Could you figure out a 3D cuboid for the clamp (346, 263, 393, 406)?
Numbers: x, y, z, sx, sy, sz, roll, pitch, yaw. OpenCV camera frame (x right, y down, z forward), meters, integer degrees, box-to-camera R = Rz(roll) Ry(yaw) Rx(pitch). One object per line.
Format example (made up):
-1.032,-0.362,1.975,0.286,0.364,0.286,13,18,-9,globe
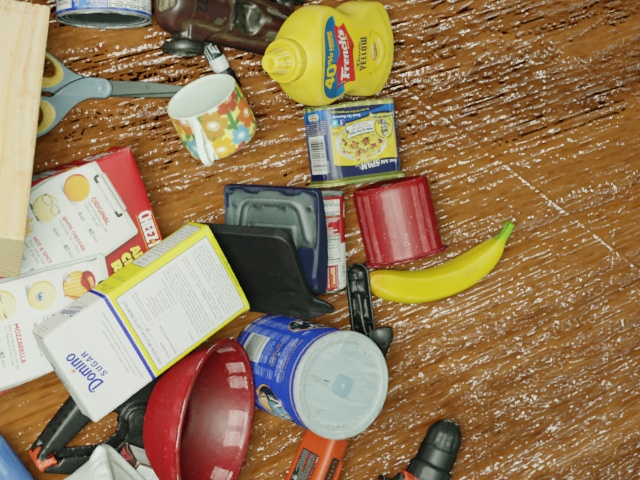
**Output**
0.051,0.122,1.101,0.039,0.120,0.171,-6,117,-3,clamp

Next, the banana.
0.131,0.035,1.185,0.197,0.037,0.069,-21,120,-25,banana

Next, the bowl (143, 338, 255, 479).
-0.116,0.167,0.976,0.162,0.055,0.162,6,90,-70,bowl

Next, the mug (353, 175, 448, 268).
0.087,-0.023,1.138,0.117,0.093,0.081,-23,101,-59,mug

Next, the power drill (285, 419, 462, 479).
0.060,0.259,1.152,0.187,0.057,0.184,28,79,-29,power drill

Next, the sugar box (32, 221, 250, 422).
-0.155,0.069,0.941,0.176,0.048,0.093,-35,113,-21,sugar box

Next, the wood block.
-0.274,-0.085,0.856,0.090,0.091,0.206,7,68,-17,wood block

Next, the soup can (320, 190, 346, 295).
-0.007,0.001,1.089,0.068,0.069,0.102,-5,96,-30,soup can

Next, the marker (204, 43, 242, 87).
-0.111,-0.195,1.042,0.020,0.020,0.121,-38,111,-23,marker

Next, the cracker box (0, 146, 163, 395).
-0.248,0.028,0.949,0.213,0.072,0.164,-25,107,-28,cracker box

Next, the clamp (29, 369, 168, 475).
-0.176,0.154,1.015,0.209,0.036,0.164,-17,111,-26,clamp

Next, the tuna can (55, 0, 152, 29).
-0.193,-0.212,0.954,0.086,0.086,0.034,-1,92,-30,tuna can

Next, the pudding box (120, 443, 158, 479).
-0.158,0.254,1.018,0.113,0.039,0.090,30,94,-38,pudding box

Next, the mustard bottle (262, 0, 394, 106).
0.004,-0.181,1.043,0.191,0.058,0.096,-23,120,-55,mustard bottle

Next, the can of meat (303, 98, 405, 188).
0.034,-0.101,1.113,0.101,0.058,0.084,-10,96,-30,can of meat

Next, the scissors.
-0.215,-0.124,0.987,0.201,0.016,0.096,15,83,-29,scissors

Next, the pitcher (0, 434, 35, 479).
-0.274,0.298,0.927,0.149,0.145,0.243,-44,112,-47,pitcher

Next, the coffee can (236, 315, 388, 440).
-0.013,0.131,1.052,0.102,0.141,0.103,-2,95,-31,coffee can
